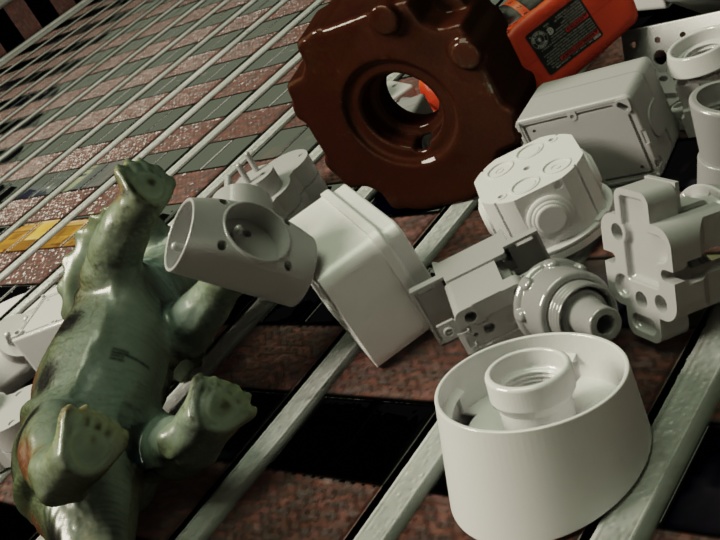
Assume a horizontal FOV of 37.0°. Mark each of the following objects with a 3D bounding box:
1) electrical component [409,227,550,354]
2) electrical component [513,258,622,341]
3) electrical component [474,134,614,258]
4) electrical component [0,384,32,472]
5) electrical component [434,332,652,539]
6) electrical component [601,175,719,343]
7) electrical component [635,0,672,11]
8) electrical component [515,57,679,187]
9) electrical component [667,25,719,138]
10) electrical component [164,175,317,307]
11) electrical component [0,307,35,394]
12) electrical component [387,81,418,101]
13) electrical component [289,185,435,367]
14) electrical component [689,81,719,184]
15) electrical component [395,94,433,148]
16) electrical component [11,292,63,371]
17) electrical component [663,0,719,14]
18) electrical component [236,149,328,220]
[{"bbox_3d":[0.075,0.016,0.610,0.081,0.042,0.063,-27,29,8],"label":"electrical component"},{"bbox_3d":[0.110,0.021,0.545,0.048,0.048,0.062,-34,17,-8],"label":"electrical component"},{"bbox_3d":[0.113,-0.043,0.664,0.080,0.051,0.080,-25,26,13],"label":"electrical component"},{"bbox_3d":[-0.281,0.108,0.788,0.138,0.073,0.052,-15,29,30],"label":"electrical component"},{"bbox_3d":[0.083,0.073,0.498,0.099,0.064,0.099,-14,20,5],"label":"electrical component"},{"bbox_3d":[0.161,-0.010,0.534,0.057,0.078,0.058,-18,20,-20],"label":"electrical component"},{"bbox_3d":[0.248,-0.289,0.903,0.109,0.108,0.056,-44,31,-25],"label":"electrical component"},{"bbox_3d":[0.151,-0.093,0.702,0.096,0.061,0.061,-9,33,38],"label":"electrical component"},{"bbox_3d":[0.224,-0.120,0.681,0.066,0.055,0.048,-9,33,38],"label":"electrical component"},{"bbox_3d":[-0.069,-0.024,0.626,0.044,0.077,0.079,-49,34,42],"label":"electrical component"},{"bbox_3d":[-0.277,0.060,0.880,0.077,0.043,0.079,-43,-11,-25],"label":"electrical component"},{"bbox_3d":[0.004,-0.141,0.935,0.083,0.075,0.047,-37,26,-12],"label":"electrical component"},{"bbox_3d":[0.000,0.000,0.678,0.057,0.078,0.113,-36,26,-5],"label":"electrical component"},{"bbox_3d":[0.204,-0.066,0.591,0.044,0.065,0.044,-8,33,5],"label":"electrical component"},{"bbox_3d":[0.036,-0.117,0.889,0.066,0.047,0.076,-15,30,32],"label":"electrical component"},{"bbox_3d":[-0.208,0.046,0.838,0.096,0.061,0.061,-19,27,23],"label":"electrical component"},{"bbox_3d":[0.254,-0.249,0.807,0.060,0.108,0.108,-3,7,-36],"label":"electrical component"},{"bbox_3d":[-0.079,-0.061,0.880,0.052,0.073,0.138,-16,29,29],"label":"electrical component"}]
